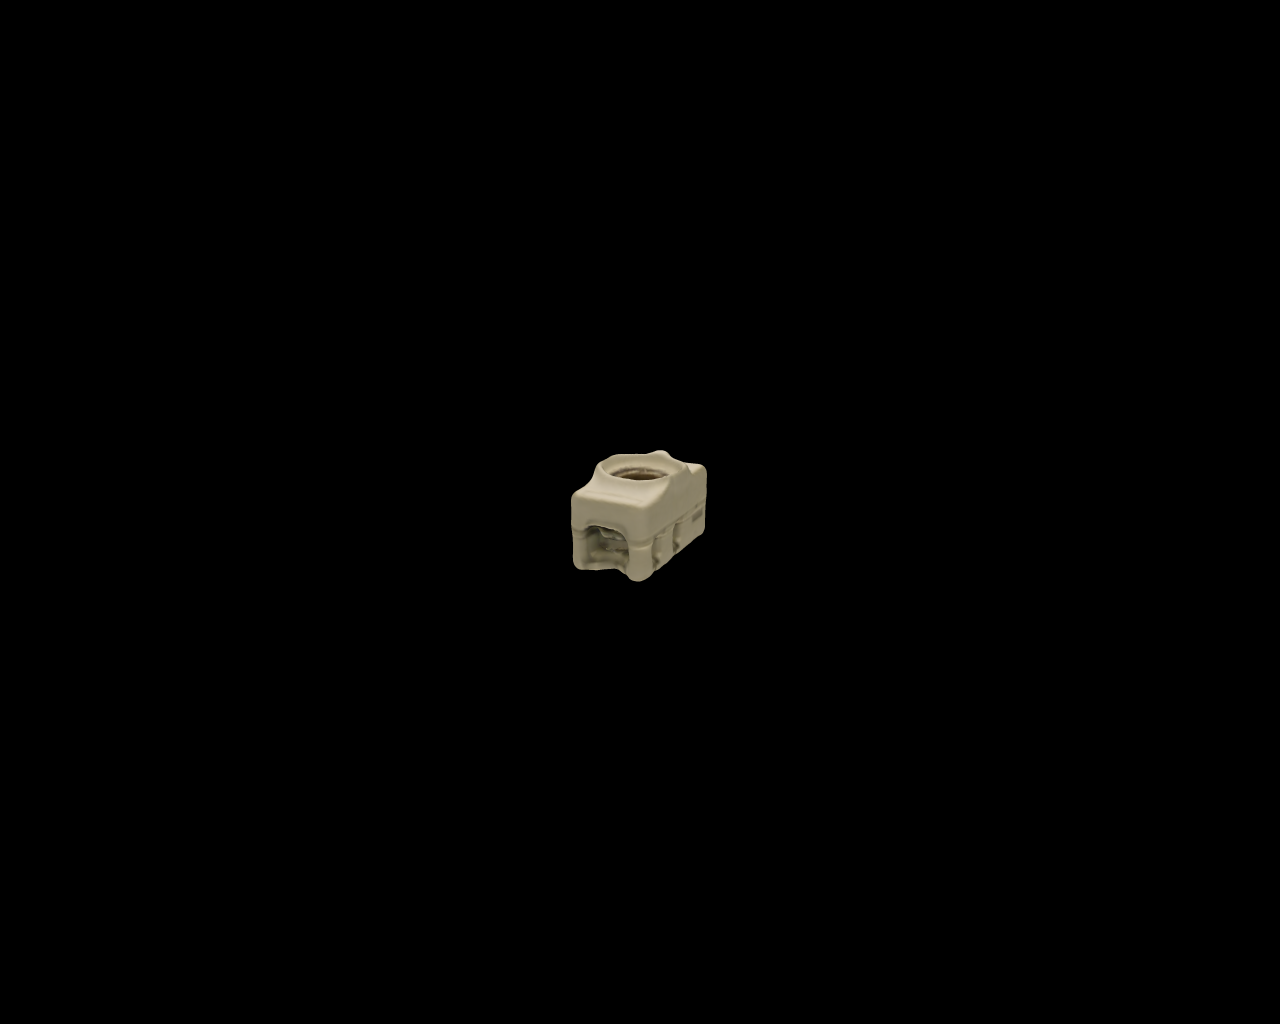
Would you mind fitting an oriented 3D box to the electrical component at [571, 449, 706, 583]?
[{"bbox_3d":[0.001,-0.003,0.650,0.050,0.055,0.090,10,23,26],"label":"electrical component"}]
